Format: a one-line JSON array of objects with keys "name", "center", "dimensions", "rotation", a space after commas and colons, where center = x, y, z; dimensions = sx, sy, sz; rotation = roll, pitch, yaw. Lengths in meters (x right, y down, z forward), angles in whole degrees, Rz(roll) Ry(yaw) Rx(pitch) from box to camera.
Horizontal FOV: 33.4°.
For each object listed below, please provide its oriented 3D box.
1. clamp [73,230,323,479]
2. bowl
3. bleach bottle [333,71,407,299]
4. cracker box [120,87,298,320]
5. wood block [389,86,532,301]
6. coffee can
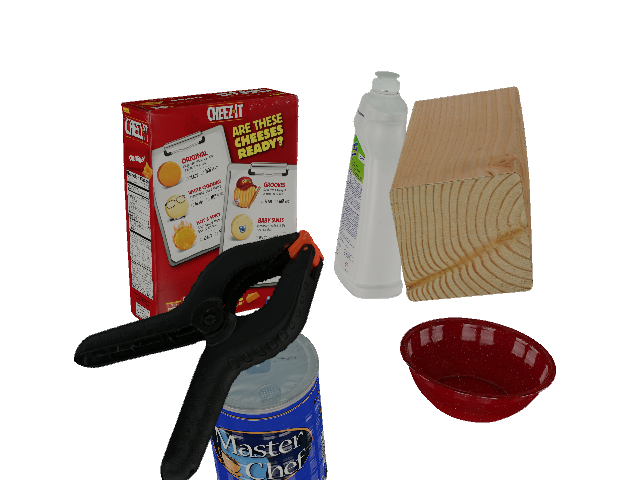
[{"name": "clamp", "center": [-0.062, 0.066, 0.662], "dimensions": [0.171, 0.120, 0.039], "rotation": [-36, -26, 1]}, {"name": "bowl", "center": [0.160, 0.142, 1.114], "dimensions": [0.162, 0.055, 0.162], "rotation": [4, 25, -2]}, {"name": "bleach bottle", "center": [0.065, -0.066, 1.226], "dimensions": [0.068, 0.251, 0.103], "rotation": [-2, 23, -19]}, {"name": "cracker box", "center": [-0.106, -0.034, 1.044], "dimensions": [0.163, 0.214, 0.072], "rotation": [-11, 20, -34]}, {"name": "wood block", "center": [0.114, -0.042, 0.822], "dimensions": [0.091, 0.090, 0.206], "rotation": [-6, 23, 13]}, {"name": "coffee can", "center": [-0.048, 0.158, 0.937], "dimensions": [0.103, 0.140, 0.103], "rotation": [-3, 38, 2]}]
